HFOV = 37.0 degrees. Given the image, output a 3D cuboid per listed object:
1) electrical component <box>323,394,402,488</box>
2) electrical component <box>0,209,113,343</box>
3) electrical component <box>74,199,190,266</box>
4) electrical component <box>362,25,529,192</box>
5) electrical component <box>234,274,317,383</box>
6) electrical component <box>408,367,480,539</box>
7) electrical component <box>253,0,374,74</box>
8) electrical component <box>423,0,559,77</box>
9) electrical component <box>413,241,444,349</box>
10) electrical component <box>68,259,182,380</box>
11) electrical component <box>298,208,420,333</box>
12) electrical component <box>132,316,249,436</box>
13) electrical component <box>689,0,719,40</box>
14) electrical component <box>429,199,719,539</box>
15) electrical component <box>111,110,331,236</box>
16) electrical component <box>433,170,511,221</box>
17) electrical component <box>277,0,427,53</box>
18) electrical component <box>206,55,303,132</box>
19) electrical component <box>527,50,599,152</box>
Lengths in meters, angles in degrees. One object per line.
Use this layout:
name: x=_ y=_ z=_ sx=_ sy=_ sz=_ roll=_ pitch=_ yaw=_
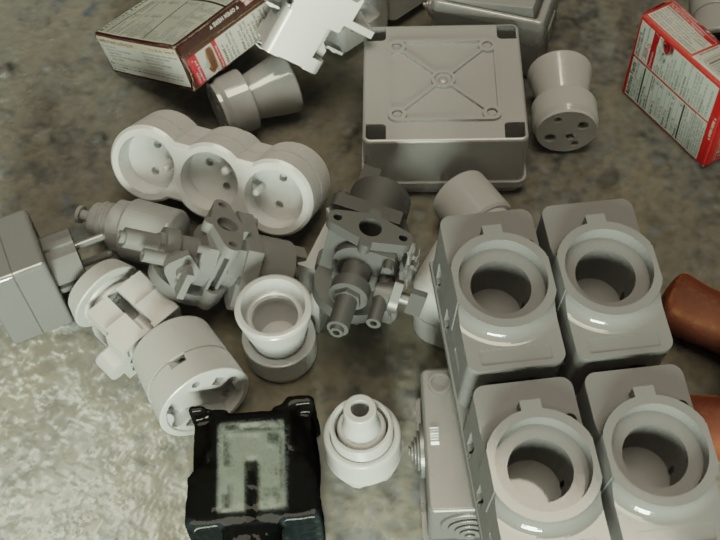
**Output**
electrical component: x=0.001 y=0.090 z=0.590 sx=0.043 sy=0.062 sz=0.043 roll=-1 pitch=56 yaw=2
electrical component: x=-0.190 y=-0.002 z=0.659 sx=0.077 sy=0.065 sz=0.047 roll=-22 pitch=58 yaw=-12
electrical component: x=-0.146 y=-0.026 z=0.689 sx=0.078 sy=0.040 sz=0.040 roll=15 pitch=58 yaw=13
electrical component: x=0.056 y=-0.110 z=0.727 sx=0.109 sy=0.056 sz=0.108 roll=-1 pitch=56 yaw=2
electrical component: x=-0.048 y=0.036 z=0.633 sx=0.045 sy=0.055 sz=0.045 roll=-1 pitch=56 yaw=2
electrical component: x=0.076 y=0.099 z=0.588 sx=0.100 sy=0.048 sz=0.099 roll=-3 pitch=57 yaw=2
electrical component: x=-0.036 y=-0.170 z=0.720 sx=0.081 sy=0.063 sz=0.042 roll=22 pitch=24 yaw=-26
electrical component: x=0.092 y=-0.190 z=0.777 sx=0.096 sy=0.061 sz=0.061 roll=15 pitch=58 yaw=12
electrical component: x=0.081 y=0.020 z=0.635 sx=0.095 sy=0.059 sz=0.053 roll=22 pitch=60 yaw=17
electrical component: x=-0.143 y=0.026 z=0.651 sx=0.055 sy=0.048 sz=0.066 roll=41 pitch=66 yaw=18
electrical component: x=0.000 y=0.000 z=0.664 sx=0.064 sy=0.042 sz=0.081 roll=19 pitch=59 yaw=11
electrical component: x=-0.099 y=0.060 z=0.621 sx=0.055 sy=0.055 sz=0.047 roll=-27 pitch=55 yaw=-15
electrical component: x=0.255 y=-0.177 z=0.774 sx=0.044 sy=0.044 sz=0.065 roll=7 pitch=52 yaw=7
electrical component: x=0.104 y=0.058 z=0.542 sx=0.105 sy=0.060 sz=0.186 roll=-6 pitch=61 yaw=-5
electrical component: x=-0.085 y=-0.070 z=0.710 sx=0.138 sy=0.052 sz=0.073 roll=16 pitch=27 yaw=10
electrical component: x=0.079 y=-0.028 z=0.680 sx=0.040 sy=0.040 sz=0.078 roll=-28 pitch=59 yaw=-16
electrical component: x=0.012 y=-0.237 z=0.813 sx=0.150 sy=0.061 sz=0.089 roll=-37 pitch=62 yaw=-20
electrical component: x=-0.073 y=-0.121 z=0.748 sx=0.055 sy=0.045 sz=0.045 roll=-25 pitch=58 yaw=-13
electrical component: x=0.138 y=-0.115 z=0.734 sx=0.045 sy=0.045 sz=0.055 roll=0 pitch=56 yaw=2
